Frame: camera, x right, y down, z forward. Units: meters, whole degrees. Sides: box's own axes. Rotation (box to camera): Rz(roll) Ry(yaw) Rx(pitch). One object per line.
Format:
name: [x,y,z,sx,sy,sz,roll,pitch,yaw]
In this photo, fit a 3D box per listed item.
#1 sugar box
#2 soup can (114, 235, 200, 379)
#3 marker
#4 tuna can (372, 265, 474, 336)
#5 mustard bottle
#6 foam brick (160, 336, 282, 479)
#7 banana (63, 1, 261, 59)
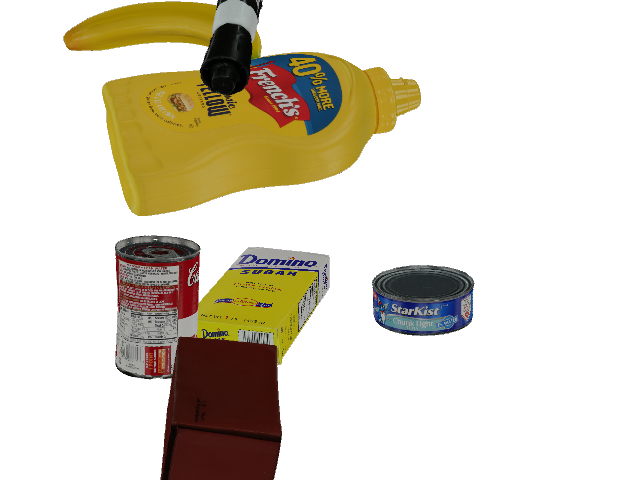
sugar box: [-0.057,0.059,1.043,0.093,0.048,0.176,6,26,14]
soup can: [-0.133,0.054,0.864,0.068,0.102,0.068,3,15,-1]
marker: [-0.032,-0.102,0.436,0.020,0.121,0.020,3,-42,2]
tuna can: [0.087,0.050,0.903,0.086,0.034,0.086,-2,17,0]
mustard bottle: [-0.031,-0.073,0.651,0.191,0.058,0.096,-12,46,-13]
foam brick: [-0.049,0.090,0.521,0.053,0.051,0.078,8,26,-7]
banana: [-0.133,-0.188,0.962,0.198,0.037,0.069,10,46,17]
